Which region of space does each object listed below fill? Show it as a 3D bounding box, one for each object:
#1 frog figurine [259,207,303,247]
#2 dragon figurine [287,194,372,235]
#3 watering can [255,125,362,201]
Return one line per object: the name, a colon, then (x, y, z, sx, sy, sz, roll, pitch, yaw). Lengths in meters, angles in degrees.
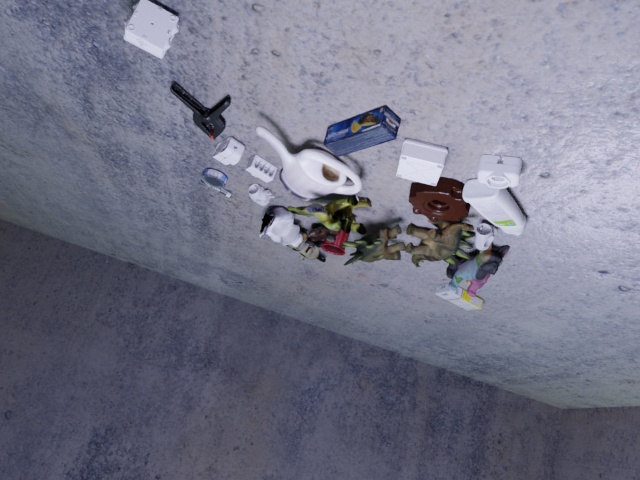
frog figurine: (-0.131, -0.047, 1.877, 0.158, 0.135, 0.125, 18, 24, -28)
dragon figurine: (0.005, -0.080, 1.587, 0.242, 0.123, 0.409, 1, -5, 39)
watering can: (-0.050, -0.205, 1.436, 0.346, 0.106, 0.222, 25, -22, -19)
